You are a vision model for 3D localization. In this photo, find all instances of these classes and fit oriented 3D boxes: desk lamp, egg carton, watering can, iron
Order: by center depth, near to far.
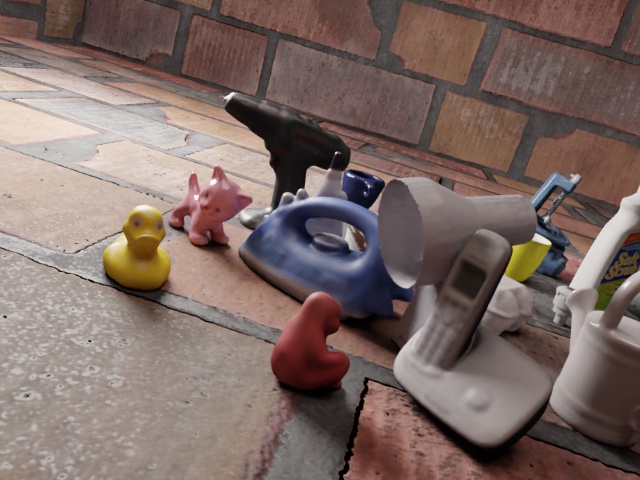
[{"bbox_3d":[0.333,0.114,0.635,0.101,0.194,0.172,3,22,-38],"label":"watering can"},{"bbox_3d":[0.153,0.039,0.668,0.204,0.213,0.117,9,19,-23],"label":"desk lamp"},{"bbox_3d":[0.007,0.003,0.767,0.257,0.141,0.119,24,19,22],"label":"iron"},{"bbox_3d":[0.240,0.082,0.859,0.108,0.069,0.149,-2,25,-46],"label":"egg carton"}]

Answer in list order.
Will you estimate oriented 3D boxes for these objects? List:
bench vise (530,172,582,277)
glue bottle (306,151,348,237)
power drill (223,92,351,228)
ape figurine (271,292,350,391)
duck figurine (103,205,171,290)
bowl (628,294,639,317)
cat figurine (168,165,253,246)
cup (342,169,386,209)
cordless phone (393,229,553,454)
[{"bbox_3d":[0.448,-0.054,1.218,0.207,0.220,0.122,21,18,14],"label":"bench vise"},{"bbox_3d":[0.009,-0.053,0.889,0.078,0.173,0.037,14,17,-7],"label":"glue bottle"},{"bbox_3d":[-0.069,-0.122,0.969,0.230,0.208,0.075,10,18,-21],"label":"power drill"},{"bbox_3d":[-0.005,0.094,0.555,0.076,0.092,0.077,8,19,-25],"label":"ape figurine"},{"bbox_3d":[-0.209,-0.001,0.672,0.078,0.086,0.104,7,19,-27],"label":"duck figurine"},{"bbox_3d":[0.648,0.115,1.125,0.167,0.075,0.167,15,17,-5],"label":"bowl"},{"bbox_3d":[-0.159,-0.057,0.840,0.067,0.118,0.127,-2,25,-46],"label":"cat figurine"},{"bbox_3d":[0.086,-0.089,1.203,0.092,0.095,0.117,11,18,-16],"label":"cup"},{"bbox_3d":[0.162,0.093,0.556,0.094,0.185,0.147,0,24,-43],"label":"cordless phone"}]
